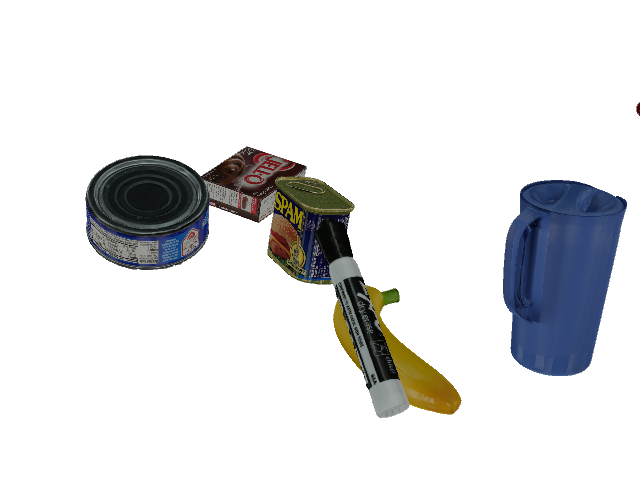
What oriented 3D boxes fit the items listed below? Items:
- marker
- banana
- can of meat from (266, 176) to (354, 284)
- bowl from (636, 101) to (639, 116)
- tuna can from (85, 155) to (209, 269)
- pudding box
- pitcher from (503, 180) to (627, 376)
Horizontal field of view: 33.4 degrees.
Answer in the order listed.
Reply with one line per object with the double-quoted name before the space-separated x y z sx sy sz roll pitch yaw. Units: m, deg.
"marker" 0.022 0.041 0.602 0.020 0.121 0.020 -16 -25 -8
"banana" 0.049 0.075 0.821 0.069 0.037 0.198 -5 24 -8
"can of meat" -0.013 -0.011 1.103 0.057 0.084 0.102 -1 22 -27
"bowl" 0.370 -0.095 0.970 0.162 0.055 0.162 -4 23 1
"tuna can" -0.120 -0.021 0.741 0.086 0.034 0.086 4 43 -4
"pudding box" -0.083 -0.071 1.318 0.090 0.039 0.113 19 36 23
"pitcher" 0.307 0.052 1.391 0.149 0.243 0.145 5 22 6
